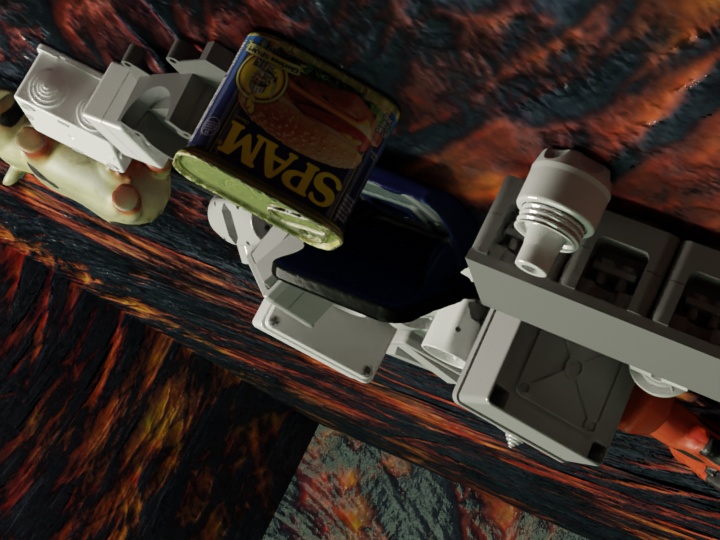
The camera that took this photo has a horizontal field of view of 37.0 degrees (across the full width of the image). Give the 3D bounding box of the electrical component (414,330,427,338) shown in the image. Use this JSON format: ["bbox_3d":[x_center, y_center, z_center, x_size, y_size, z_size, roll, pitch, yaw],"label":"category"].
[{"bbox_3d":[0.092,0.053,0.952,0.083,0.047,0.076,28,168,-8],"label":"electrical component"}]

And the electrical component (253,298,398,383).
[{"bbox_3d":[-0.019,0.025,0.922,0.109,0.108,0.056,29,170,-13],"label":"electrical component"}]

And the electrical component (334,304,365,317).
[{"bbox_3d":[0.000,0.000,0.875,0.044,0.065,0.044,25,168,6],"label":"electrical component"}]

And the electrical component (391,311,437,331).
[{"bbox_3d":[0.070,0.025,0.874,0.079,0.044,0.077,11,162,-24],"label":"electrical component"}]

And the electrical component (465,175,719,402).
[{"bbox_3d":[0.144,0.007,0.599,0.150,0.061,0.089,23,168,19],"label":"electrical component"}]

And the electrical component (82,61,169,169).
[{"bbox_3d":[-0.146,-0.106,0.776,0.077,0.047,0.065,22,167,23],"label":"electrical component"}]

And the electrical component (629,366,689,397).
[{"bbox_3d":[0.207,0.057,0.726,0.066,0.048,0.055,22,160,23],"label":"electrical component"}]

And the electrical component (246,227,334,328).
[{"bbox_3d":[-0.035,-0.016,0.831,0.061,0.096,0.061,35,-165,-37],"label":"electrical component"}]

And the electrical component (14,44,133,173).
[{"bbox_3d":[-0.217,-0.124,0.850,0.100,0.048,0.099,27,168,0],"label":"electrical component"}]

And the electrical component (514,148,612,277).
[{"bbox_3d":[0.099,-0.027,0.546,0.043,0.062,0.043,25,168,6],"label":"electrical component"}]

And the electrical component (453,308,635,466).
[{"bbox_3d":[0.138,0.069,0.771,0.109,0.108,0.056,31,165,-19],"label":"electrical component"}]

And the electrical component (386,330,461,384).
[{"bbox_3d":[0.066,0.063,1.019,0.096,0.061,0.062,30,168,-16],"label":"electrical component"}]

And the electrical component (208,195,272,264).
[{"bbox_3d":[-0.091,-0.031,0.938,0.077,0.043,0.079,11,120,53],"label":"electrical component"}]

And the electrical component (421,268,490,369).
[{"bbox_3d":[0.095,0.041,0.816,0.079,0.077,0.043,33,167,-29],"label":"electrical component"}]

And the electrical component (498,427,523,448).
[{"bbox_3d":[0.149,0.111,0.959,0.062,0.096,0.061,13,162,49],"label":"electrical component"}]
